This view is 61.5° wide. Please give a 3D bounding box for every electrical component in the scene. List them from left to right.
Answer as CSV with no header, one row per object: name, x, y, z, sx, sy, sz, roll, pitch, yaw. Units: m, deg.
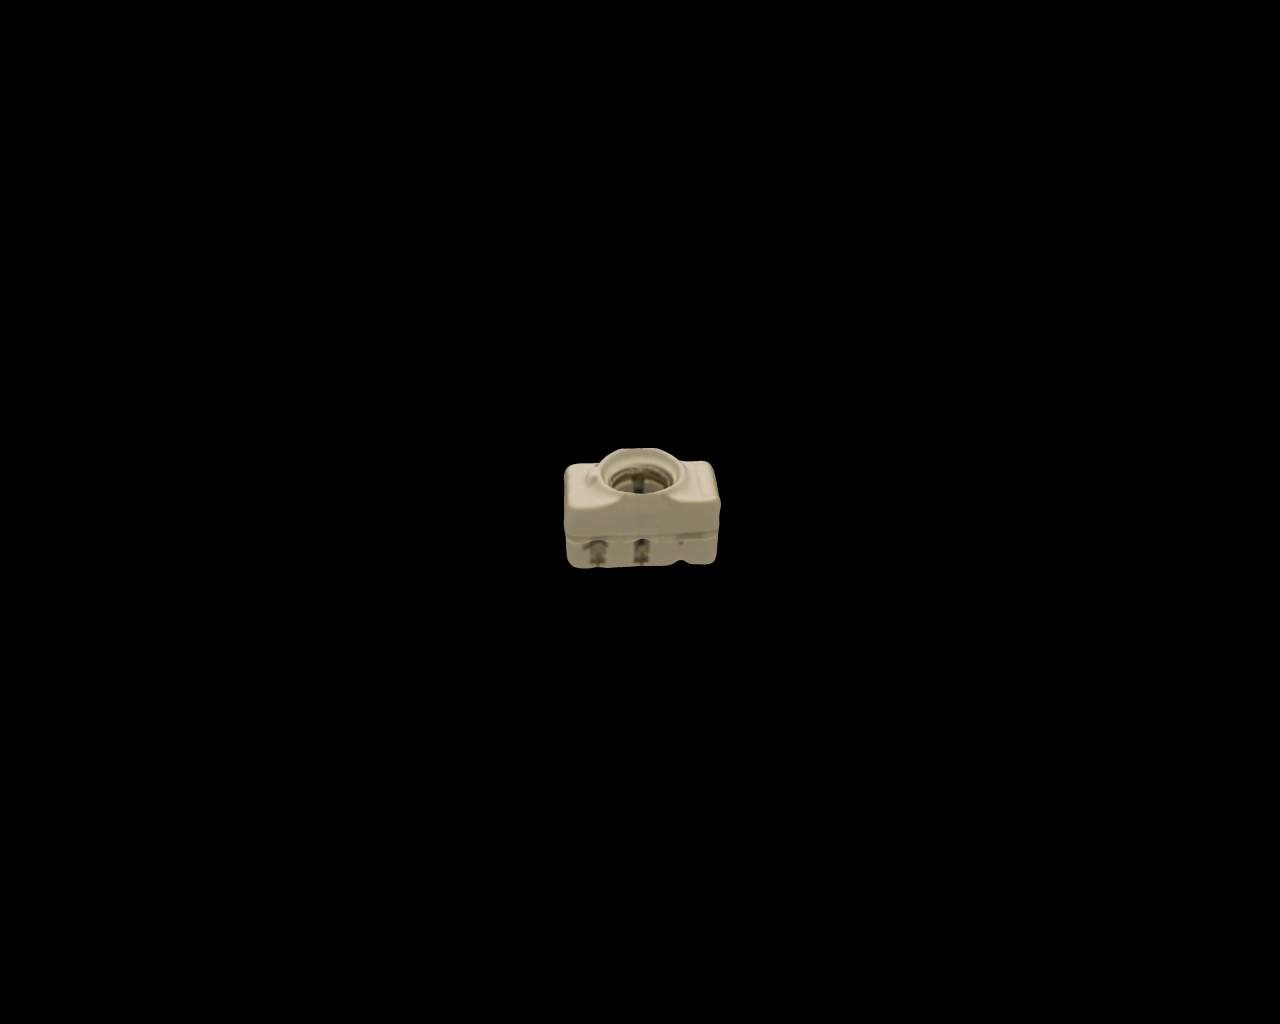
electrical component,0.001,-0.003,0.650,0.089,0.055,0.050,-2,36,-2
